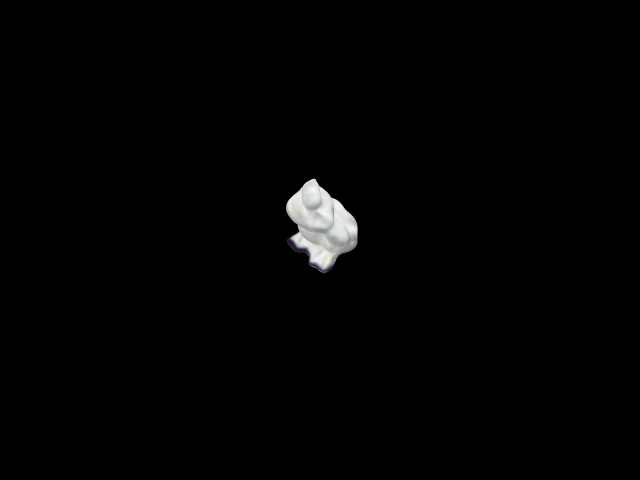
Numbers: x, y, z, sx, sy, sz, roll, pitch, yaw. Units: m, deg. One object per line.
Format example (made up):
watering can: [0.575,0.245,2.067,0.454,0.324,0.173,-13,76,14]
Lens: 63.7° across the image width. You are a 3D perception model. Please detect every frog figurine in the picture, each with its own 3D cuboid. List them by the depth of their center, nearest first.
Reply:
frog figurine: [0.003,-0.043,0.850,0.123,0.155,0.140,-11,41,-13]
